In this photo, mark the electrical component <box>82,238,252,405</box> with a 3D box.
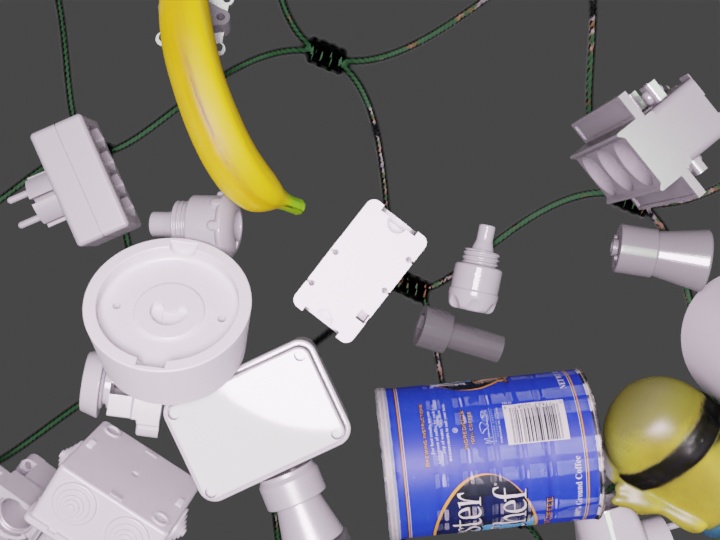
[{"bbox_3d":[-0.126,0.039,0.717,0.108,0.060,0.108,2,51,-3],"label":"electrical component"}]

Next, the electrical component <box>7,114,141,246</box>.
[{"bbox_3d":[-0.207,-0.054,0.748,0.076,0.047,0.083,-23,92,1],"label":"electrical component"}]

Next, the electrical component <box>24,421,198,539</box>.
[{"bbox_3d":[-0.163,0.155,0.729,0.100,0.099,0.048,33,105,-1],"label":"electrical component"}]

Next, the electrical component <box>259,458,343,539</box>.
[{"bbox_3d":[-0.042,0.165,0.756,0.045,0.045,0.055,-22,91,0],"label":"electrical component"}]

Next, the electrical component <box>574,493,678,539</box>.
[{"bbox_3d":[0.197,0.196,0.758,0.079,0.043,0.077,-15,91,-3],"label":"electrical component"}]

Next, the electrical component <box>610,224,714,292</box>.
[{"bbox_3d":[0.210,-0.011,0.754,0.065,0.044,0.044,9,92,4],"label":"electrical component"}]

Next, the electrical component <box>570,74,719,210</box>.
[{"bbox_3d":[0.191,-0.084,0.711,0.063,0.121,0.078,-39,91,-2],"label":"electrical component"}]

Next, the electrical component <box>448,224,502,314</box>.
[{"bbox_3d":[0.084,-0.001,0.757,0.035,0.035,0.061,12,89,0],"label":"electrical component"}]

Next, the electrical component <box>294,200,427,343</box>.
[{"bbox_3d":[0.000,0.000,0.746,0.050,0.055,0.089,38,91,-1],"label":"electrical component"}]

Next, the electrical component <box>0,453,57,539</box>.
[{"bbox_3d":[-0.232,0.162,0.745,0.081,0.064,0.042,37,106,-1],"label":"electrical component"}]

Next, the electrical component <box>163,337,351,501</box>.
[{"bbox_3d":[-0.070,0.102,0.748,0.113,0.057,0.078,-25,92,0],"label":"electrical component"}]

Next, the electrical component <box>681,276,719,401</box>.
[{"bbox_3d":[0.284,0.054,0.756,0.099,0.064,0.099,-2,103,-7],"label":"electrical component"}]

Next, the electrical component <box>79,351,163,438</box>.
[{"bbox_3d":[-0.165,0.081,0.753,0.055,0.048,0.066,9,92,-8],"label":"electrical component"}]

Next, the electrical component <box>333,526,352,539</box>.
[{"bbox_3d":[0.001,0.215,0.756,0.077,0.047,0.065,-22,92,0],"label":"electrical component"}]

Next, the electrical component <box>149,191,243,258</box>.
[{"bbox_3d":[-0.115,-0.031,0.752,0.062,0.048,0.048,2,92,10],"label":"electrical component"}]
